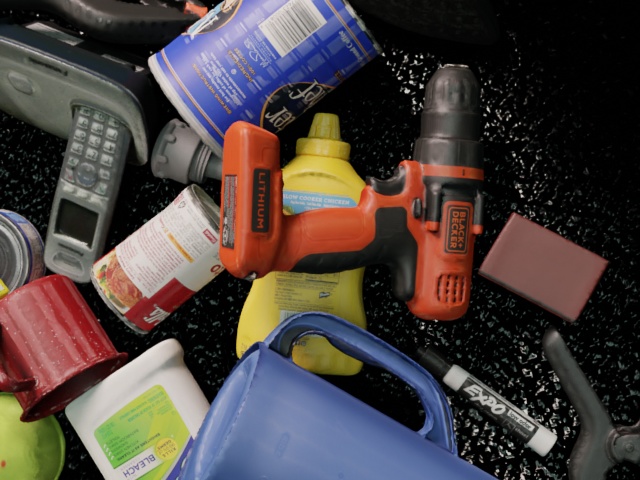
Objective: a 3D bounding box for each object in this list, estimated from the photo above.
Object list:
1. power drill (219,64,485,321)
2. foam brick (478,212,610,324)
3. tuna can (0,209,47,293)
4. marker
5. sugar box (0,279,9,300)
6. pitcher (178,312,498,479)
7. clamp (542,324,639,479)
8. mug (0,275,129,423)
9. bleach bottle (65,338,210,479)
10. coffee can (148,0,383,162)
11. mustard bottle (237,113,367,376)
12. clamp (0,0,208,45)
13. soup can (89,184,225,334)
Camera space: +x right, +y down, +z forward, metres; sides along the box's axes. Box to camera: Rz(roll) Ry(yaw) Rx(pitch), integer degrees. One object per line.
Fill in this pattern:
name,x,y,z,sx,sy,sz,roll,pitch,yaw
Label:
power drill,0.027,-0.038,0.743,0.187,0.057,0.184,3,90,-18
foam brick,0.160,0.020,0.774,0.078,0.053,0.051,28,94,7
tuna can,-0.265,0.017,0.854,0.086,0.033,0.086,0,89,9
marker,0.122,0.118,0.796,0.121,0.020,0.020,36,95,8
sugar box,-0.329,0.060,0.833,0.176,0.048,0.093,-40,85,28
pitcher,0.033,0.170,0.736,0.242,0.145,0.149,27,126,-9
clamp,0.230,0.140,0.769,0.120,0.039,0.171,-7,93,15
mug,-0.213,0.082,0.806,0.093,0.117,0.081,-40,78,26
bleach bottle,-0.085,0.205,0.809,0.102,0.068,0.251,-34,87,4
coffee can,-0.040,-0.135,0.784,0.140,0.102,0.103,-37,84,7
mustard bottle,-0.005,0.001,0.798,0.096,0.058,0.191,6,91,5
clamp,-0.191,-0.191,0.806,0.210,0.164,0.036,24,136,2
soup can,-0.115,0.014,0.812,0.102,0.068,0.068,-39,84,6
